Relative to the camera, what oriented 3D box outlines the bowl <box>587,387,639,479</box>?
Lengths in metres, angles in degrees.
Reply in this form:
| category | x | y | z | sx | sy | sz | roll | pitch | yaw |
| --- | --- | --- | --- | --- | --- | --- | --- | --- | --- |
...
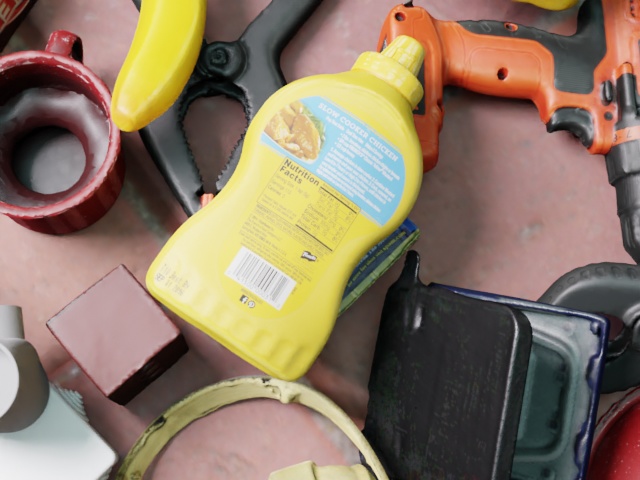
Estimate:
| category | x | y | z | sx | sy | sz | roll | pitch | yaw |
| --- | --- | --- | --- | --- | --- | --- | --- | --- | --- |
| bowl | 0.229 | 0.154 | 0.603 | 0.162 | 0.055 | 0.162 | 1 | 79 | -3 |

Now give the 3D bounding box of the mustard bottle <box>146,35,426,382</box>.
| category | x | y | z | sx | sy | sz | roll | pitch | yaw |
| --- | --- | --- | --- | --- | --- | --- | --- | --- | --- |
| mustard bottle | -0.001 | -0.028 | 0.562 | 0.096 | 0.058 | 0.191 | 35 | 80 | -5 |

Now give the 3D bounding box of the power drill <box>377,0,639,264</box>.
| category | x | y | z | sx | sy | sz | roll | pitch | yaw |
| --- | --- | --- | --- | --- | --- | --- | --- | --- | --- |
| power drill | 0.129 | -0.071 | 0.640 | 0.187 | 0.057 | 0.184 | 0 | 75 | -6 |

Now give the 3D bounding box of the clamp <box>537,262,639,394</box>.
| category | x | y | z | sx | sy | sz | roll | pitch | yaw |
| --- | --- | --- | --- | --- | --- | --- | --- | --- | --- |
| clamp | 0.189 | 0.035 | 0.605 | 0.171 | 0.039 | 0.120 | -7 | 102 | 8 |

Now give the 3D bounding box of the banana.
| category | x | y | z | sx | sy | sz | roll | pitch | yaw |
| --- | --- | --- | --- | --- | --- | --- | --- | --- | --- |
| banana | -0.094 | -0.145 | 0.604 | 0.069 | 0.037 | 0.198 | 5 | 66 | -34 |

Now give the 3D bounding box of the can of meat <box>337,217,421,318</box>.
| category | x | y | z | sx | sy | sz | roll | pitch | yaw |
| --- | --- | --- | --- | --- | --- | --- | --- | --- | --- |
| can of meat | -0.004 | 0.001 | 0.617 | 0.102 | 0.057 | 0.084 | -43 | 86 | -10 |

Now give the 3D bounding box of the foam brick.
| category | x | y | z | sx | sy | sz | roll | pitch | yaw |
| --- | --- | --- | --- | --- | --- | --- | --- | --- | --- |
| foam brick | -0.109 | 0.054 | 0.590 | 0.053 | 0.078 | 0.051 | -40 | 83 | -10 |

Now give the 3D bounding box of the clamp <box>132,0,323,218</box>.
| category | x | y | z | sx | sy | sz | roll | pitch | yaw |
| --- | --- | --- | --- | --- | --- | --- | --- | --- | --- |
| clamp | -0.051 | -0.109 | 0.645 | 0.164 | 0.036 | 0.210 | -4 | 76 | -3 |

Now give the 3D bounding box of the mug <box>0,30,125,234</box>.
| category | x | y | z | sx | sy | sz | roll | pitch | yaw |
| --- | --- | --- | --- | --- | --- | --- | --- | --- | --- |
| mug | -0.153 | -0.061 | 0.607 | 0.093 | 0.081 | 0.117 | 7 | 79 | -2 |

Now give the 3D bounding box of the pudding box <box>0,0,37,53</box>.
| category | x | y | z | sx | sy | sz | roll | pitch | yaw |
| --- | --- | --- | --- | --- | --- | --- | --- | --- | --- |
| pudding box | -0.211 | -0.126 | 0.612 | 0.039 | 0.090 | 0.113 | 32 | 80 | 4 |
